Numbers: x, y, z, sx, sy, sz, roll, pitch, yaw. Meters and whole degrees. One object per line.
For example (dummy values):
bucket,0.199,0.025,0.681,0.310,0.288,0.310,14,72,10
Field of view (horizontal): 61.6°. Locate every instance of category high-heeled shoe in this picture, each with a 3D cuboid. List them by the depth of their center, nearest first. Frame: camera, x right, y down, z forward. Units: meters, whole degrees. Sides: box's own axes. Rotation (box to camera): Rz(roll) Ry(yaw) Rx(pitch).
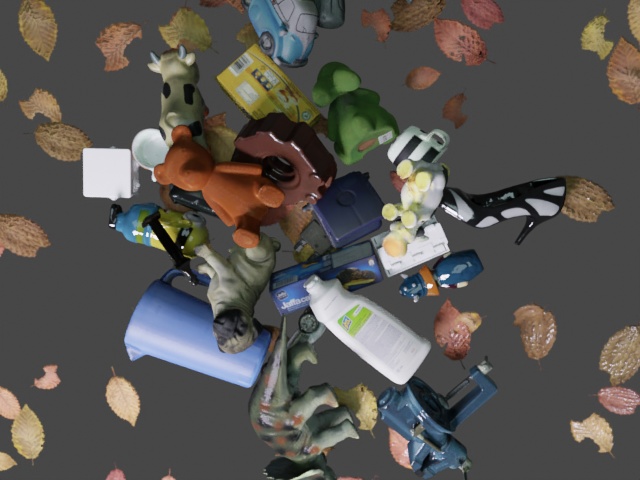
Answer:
high-heeled shoe,0.307,-0.088,0.942,0.249,0.086,0.145,25,104,-10

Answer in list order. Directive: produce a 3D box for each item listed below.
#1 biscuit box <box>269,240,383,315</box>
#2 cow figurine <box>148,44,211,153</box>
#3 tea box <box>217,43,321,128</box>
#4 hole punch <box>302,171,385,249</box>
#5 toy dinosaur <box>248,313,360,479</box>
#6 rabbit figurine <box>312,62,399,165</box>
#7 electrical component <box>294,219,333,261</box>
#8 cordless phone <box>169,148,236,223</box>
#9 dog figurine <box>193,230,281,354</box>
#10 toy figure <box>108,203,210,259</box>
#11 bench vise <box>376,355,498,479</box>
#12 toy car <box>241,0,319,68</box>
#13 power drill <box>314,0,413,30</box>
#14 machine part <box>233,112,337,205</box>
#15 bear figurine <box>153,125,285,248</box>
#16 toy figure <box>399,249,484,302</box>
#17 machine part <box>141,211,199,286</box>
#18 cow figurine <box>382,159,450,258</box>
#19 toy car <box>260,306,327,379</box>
biscuit box,0.009,0.069,0.979,0.203,0.059,0.062,-20,119,6
cow figurine,-0.245,-0.248,0.939,0.086,0.127,0.195,-9,62,4
tea box,-0.090,-0.248,0.957,0.098,0.068,0.169,-41,92,-4
hole punch,0.049,-0.056,0.951,0.142,0.092,0.115,-28,86,-4
toy dinosaur,-0.052,0.310,0.936,0.192,0.131,0.404,-29,113,-4
rabbit figurine,0.039,-0.234,0.929,0.121,0.159,0.170,-32,77,15
electrical component,-0.002,-0.003,1.001,0.063,0.021,0.094,43,94,-1
cordless phone,-0.186,-0.136,0.983,0.147,0.088,0.184,20,84,2
dog figurine,-0.121,0.090,0.934,0.172,0.121,0.191,-24,67,-9
toy figure,-0.293,-0.020,0.988,0.180,0.082,0.089,9,115,-5
bench vise,0.232,0.313,0.965,0.223,0.129,0.240,44,104,2
toy car,-0.056,-0.383,0.919,0.103,0.109,0.161,-27,85,36
power drill,0.067,-0.489,0.929,0.207,0.086,0.231,1,96,-1
machine part,-0.062,-0.131,0.906,0.179,0.179,0.056,29,59,0
bear figurine,-0.168,-0.091,0.868,0.196,0.132,0.120,29,105,-21
toy figure,0.219,0.068,0.977,0.154,0.064,0.057,-25,131,9
machine part,-0.254,0.017,0.919,0.039,0.084,0.138,-34,103,-10
cow figurine,0.160,-0.051,0.899,0.068,0.098,0.167,35,121,35
toy car,-0.044,0.196,0.994,0.056,0.073,0.201,38,96,3
